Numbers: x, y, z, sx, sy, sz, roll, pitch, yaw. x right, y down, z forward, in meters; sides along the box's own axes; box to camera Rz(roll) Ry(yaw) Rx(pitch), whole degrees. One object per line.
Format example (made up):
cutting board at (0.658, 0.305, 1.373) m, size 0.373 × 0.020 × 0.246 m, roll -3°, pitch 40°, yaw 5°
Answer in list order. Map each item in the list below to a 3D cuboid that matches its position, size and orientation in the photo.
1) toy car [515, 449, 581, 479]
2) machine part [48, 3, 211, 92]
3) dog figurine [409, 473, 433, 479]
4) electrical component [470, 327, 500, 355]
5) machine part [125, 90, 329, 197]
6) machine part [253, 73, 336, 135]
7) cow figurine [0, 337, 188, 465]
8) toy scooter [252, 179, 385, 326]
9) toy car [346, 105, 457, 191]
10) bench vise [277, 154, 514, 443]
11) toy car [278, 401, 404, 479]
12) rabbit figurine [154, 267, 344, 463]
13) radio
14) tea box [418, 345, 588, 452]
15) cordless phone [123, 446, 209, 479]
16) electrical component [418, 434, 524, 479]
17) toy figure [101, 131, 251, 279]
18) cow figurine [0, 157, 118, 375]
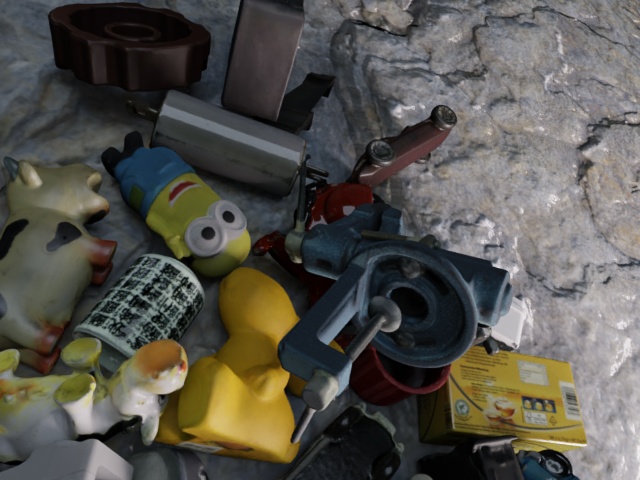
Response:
toy car at (0.232, 0.287, 0.515) m, size 0.162 × 0.109 × 0.103 m, roll 44°, pitch 49°, yaw 8°
machine part at (-0.220, -0.229, 0.633) m, size 0.179 × 0.056 × 0.179 m, roll 7°, pitch 36°, yaw -5°
dog figurine at (0.097, 0.326, 0.456) m, size 0.172 × 0.121 × 0.190 m, roll -36°, pitch 93°, yaw -31°
electrical component at (0.143, 0.067, 0.550) m, size 0.078 × 0.045 × 0.102 m, roll 2°, pitch 57°, yaw -25°
machine part at (-0.106, -0.112, 0.633) m, size 0.243 × 0.079 × 0.079 m, roll 17°, pitch 56°, yaw -12°
machine part at (-0.030, -0.180, 0.718) m, size 0.084 × 0.039 × 0.139 m, roll 16°, pitch 46°, yaw 25°
cow figurine at (-0.179, 0.130, 0.417) m, size 0.167 × 0.098 × 0.068 m, roll -8°, pitch 32°, yaw 1°
toy scooter at (-0.001, -0.002, 0.612) m, size 0.135 × 0.075 × 0.184 m, roll 24°, pitch 61°, yaw -13°
toy car at (0.106, -0.120, 0.722) m, size 0.202 × 0.089 × 0.053 m, roll -32°, pitch 77°, yaw -33°
bench vise at (0.035, 0.046, 0.455) m, size 0.224 × 0.128 × 0.240 m, roll 25°, pitch 38°, yaw 20°
toy car at (-0.001, 0.229, 0.487) m, size 0.073 × 0.056 × 0.202 m, roll 45°, pitch 52°, yaw 14°
rabbit figurine at (-0.057, 0.107, 0.497) m, size 0.162 × 0.122 × 0.173 m, roll 16°, pitch 54°, yaw -20°
radio at (-0.069, -0.259, 0.666) m, size 0.073 × 0.131 × 0.230 m, roll 12°, pitch 37°, yaw -15°
tea box at (0.196, 0.177, 0.594) m, size 0.170 × 0.068 × 0.098 m, roll 13°, pitch 56°, yaw -14°
cordless phone at (-0.173, 0.242, 0.399) m, size 0.184 × 0.088 × 0.146 m, roll -7°, pitch 63°, yaw -6°
electrical component at (0.151, 0.258, 0.497) m, size 0.058 × 0.115 × 0.134 m, roll 0°, pitch 59°, yaw -21°
toy figure at (-0.147, -0.037, 0.568) m, size 0.180 × 0.089 × 0.082 m, roll 39°, pitch 85°, yaw 14°
cow figurine at (-0.259, 0.008, 0.495) m, size 0.127 × 0.085 × 0.195 m, roll 26°, pitch 55°, yaw -14°
